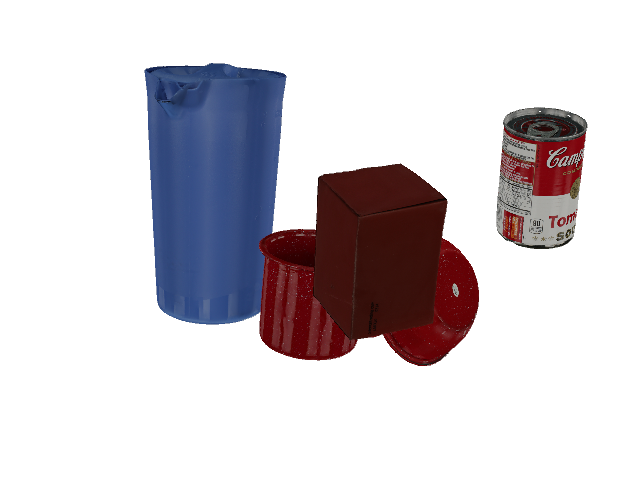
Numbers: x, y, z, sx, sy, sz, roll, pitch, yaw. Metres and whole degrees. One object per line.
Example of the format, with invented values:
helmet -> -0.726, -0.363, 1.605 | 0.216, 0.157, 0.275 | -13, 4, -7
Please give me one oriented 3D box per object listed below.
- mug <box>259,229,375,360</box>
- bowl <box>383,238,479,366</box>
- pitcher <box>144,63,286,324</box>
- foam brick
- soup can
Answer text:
mug -> 0.005, 0.046, 0.859 | 0.117, 0.081, 0.093 | 9, 20, 9
bowl -> 0.130, 0.059, 1.199 | 0.055, 0.162, 0.161 | -12, -8, 43
pitcher -> -0.098, -0.050, 1.040 | 0.149, 0.243, 0.145 | -2, 15, -17
foam brick -> 0.030, 0.005, 0.571 | 0.052, 0.078, 0.051 | -9, 32, -22
soup can -> 0.184, -0.052, 0.898 | 0.068, 0.102, 0.068 | -1, 27, 0
